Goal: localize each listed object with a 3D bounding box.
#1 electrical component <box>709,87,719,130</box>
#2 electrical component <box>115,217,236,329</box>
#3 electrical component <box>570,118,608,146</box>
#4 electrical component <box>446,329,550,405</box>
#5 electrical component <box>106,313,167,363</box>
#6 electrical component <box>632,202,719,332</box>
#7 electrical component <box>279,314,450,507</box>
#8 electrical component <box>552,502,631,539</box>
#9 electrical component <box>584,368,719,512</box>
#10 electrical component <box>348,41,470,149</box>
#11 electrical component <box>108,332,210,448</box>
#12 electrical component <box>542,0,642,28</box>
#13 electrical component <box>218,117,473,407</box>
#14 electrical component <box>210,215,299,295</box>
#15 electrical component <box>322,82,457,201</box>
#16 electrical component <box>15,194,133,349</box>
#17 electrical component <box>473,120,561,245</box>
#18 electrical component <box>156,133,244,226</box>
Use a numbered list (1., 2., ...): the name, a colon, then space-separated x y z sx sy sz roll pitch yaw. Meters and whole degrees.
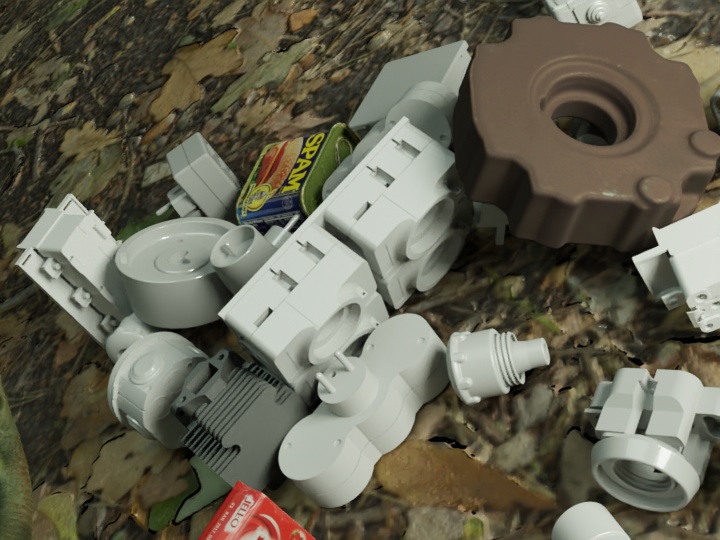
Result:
1. electrical component: 0.283 -0.108 0.687 0.059 0.053 0.095 -49 38 -13
2. electrical component: -0.146 0.007 0.903 0.108 0.060 0.108 -4 31 2
3. electrical component: 0.176 -0.105 0.781 0.043 0.043 0.081 -1 50 39
4. electrical component: 0.088 0.058 0.685 0.062 0.048 0.048 -14 43 18
5. electrical component: -0.184 0.054 0.915 0.048 0.048 0.062 -17 32 26
6. electrical component: 0.212 -0.001 0.645 0.081 0.042 0.063 -26 42 17
7. electrical component: -0.003 0.082 0.709 0.138 0.073 0.052 -49 38 -14
8. electrical component: 0.128 0.151 0.557 0.044 0.044 0.065 -37 32 1
9. electrical component: 0.158 0.092 0.580 0.078 0.058 0.057 -1 47 39
10. electrical component: 0.051 -0.139 0.907 0.100 0.048 0.099 -8 42 41
11. electrical component: -0.145 0.091 0.814 0.051 0.080 0.080 24 68 44
12. electrical component: 0.186 -0.220 0.878 0.062 0.061 0.096 -29 38 13
13. electrical component: 0.000 0.000 0.753 0.060 0.105 0.186 37 77 24
14. electrical component: -0.068 -0.008 0.854 0.043 0.077 0.079 17 63 48
15. electrical component: 0.019 -0.080 0.831 0.138 0.052 0.073 -44 7 37
16. electrical component: -0.229 0.004 0.939 0.063 0.121 0.078 5 55 39
17. electrical component: 0.113 -0.088 0.793 0.063 0.078 0.121 -1 43 0
18. electrical component: -0.149 -0.066 0.976 0.076 0.083 0.047 -35 37 4
